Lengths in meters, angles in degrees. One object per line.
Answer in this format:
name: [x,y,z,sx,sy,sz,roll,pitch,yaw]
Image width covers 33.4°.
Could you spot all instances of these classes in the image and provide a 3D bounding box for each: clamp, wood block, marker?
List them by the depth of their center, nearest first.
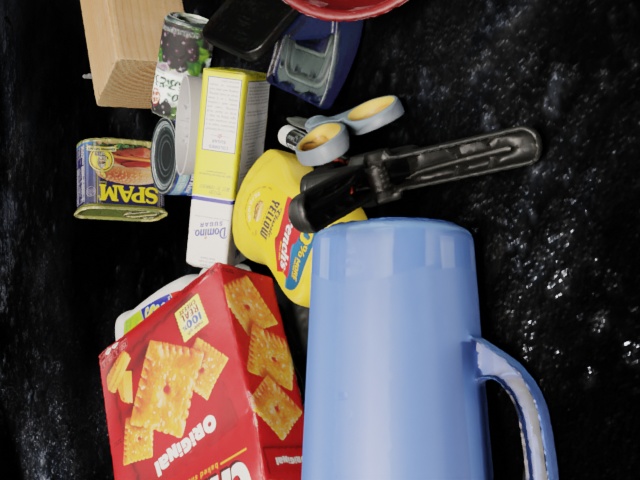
clamp: [0.049,-0.045,0.728,0.210,0.164,0.036,-140,35,-81]
clamp: [-0.010,0.086,0.887,0.120,0.039,0.171,-60,40,39]
marker: [-0.001,-0.074,0.893,0.121,0.020,0.020,34,119,56]
wood block: [-0.213,-0.259,1.203,0.091,0.090,0.206,-47,51,52]

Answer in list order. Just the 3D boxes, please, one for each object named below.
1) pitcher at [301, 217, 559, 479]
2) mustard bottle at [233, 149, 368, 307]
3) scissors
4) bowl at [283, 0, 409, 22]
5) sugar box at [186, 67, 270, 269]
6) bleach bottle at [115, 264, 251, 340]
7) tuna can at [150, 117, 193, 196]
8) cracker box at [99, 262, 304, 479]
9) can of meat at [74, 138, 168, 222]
pitcher: [0.059,0.111,0.692,0.145,0.149,0.243,150,120,-74]
mustard bottle: [-0.006,0.001,0.860,0.192,0.058,0.096,41,113,53]
scissors: [0.016,-0.098,0.851,0.016,0.096,0.202,62,-173,-16]
bowl: [0.028,-0.234,0.759,0.162,0.055,0.162,2,95,21]
sugar box: [-0.083,-0.066,0.969,0.093,0.048,0.176,-35,-45,-75]
bleach bottle: [-0.134,0.078,1.087,0.251,0.068,0.102,-40,55,51]
tuna can: [-0.154,-0.091,1.151,0.086,0.033,0.086,-1,89,61]
cracker box: [-0.091,0.150,0.832,0.164,0.072,0.214,-36,53,31]
can of meat: [-0.227,-0.068,1.214,0.058,0.101,0.084,-21,69,60]
